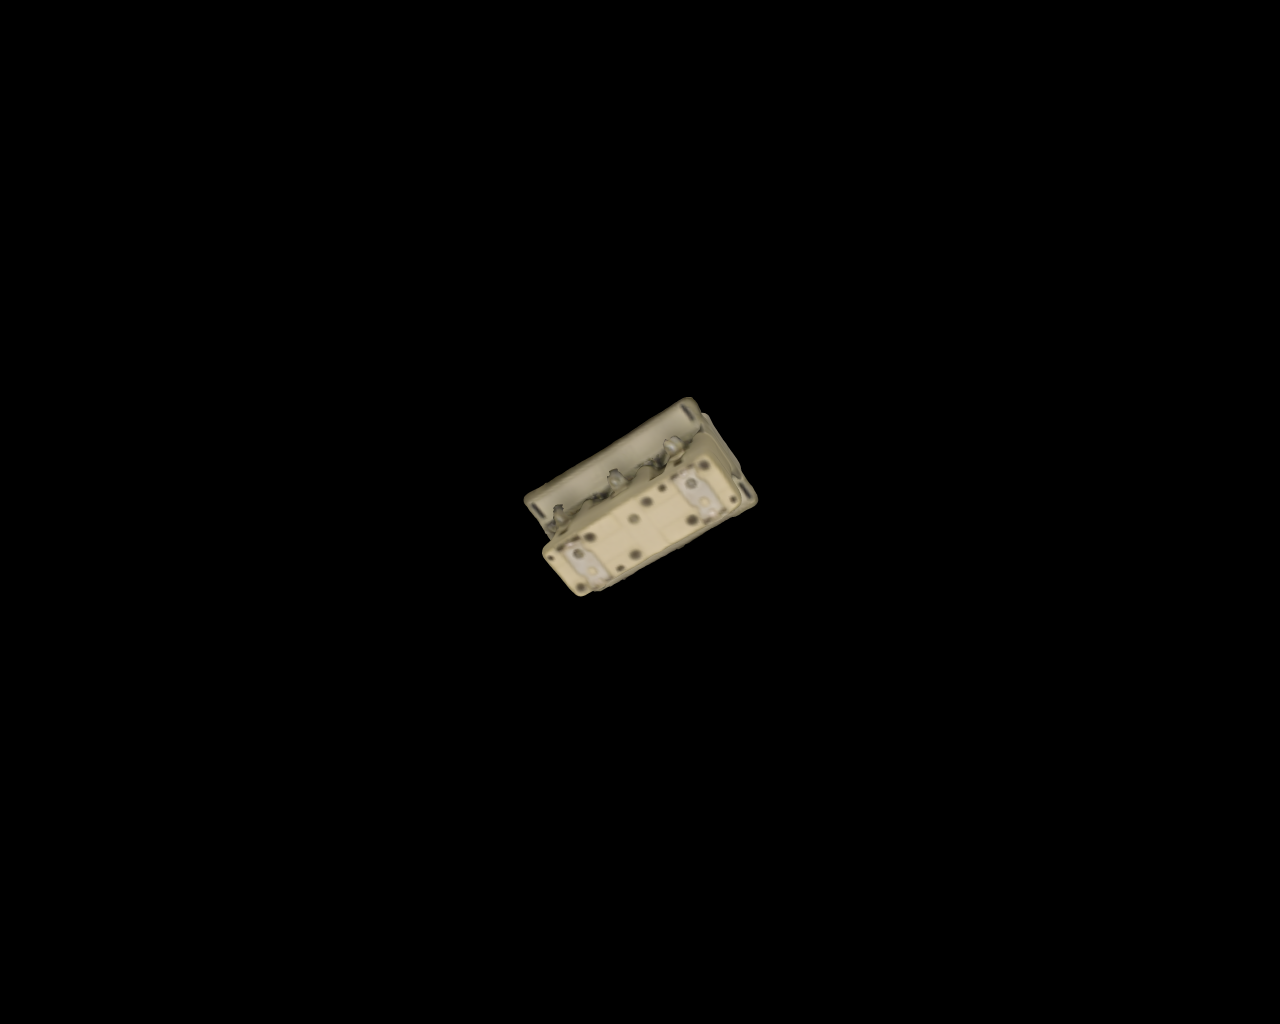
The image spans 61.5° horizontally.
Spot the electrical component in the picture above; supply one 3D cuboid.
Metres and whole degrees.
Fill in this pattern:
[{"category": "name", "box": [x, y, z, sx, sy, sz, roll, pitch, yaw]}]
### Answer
[{"category": "electrical component", "box": [0.001, -0.003, 0.650, 0.121, 0.078, 0.063, -30, 23, 14]}]
